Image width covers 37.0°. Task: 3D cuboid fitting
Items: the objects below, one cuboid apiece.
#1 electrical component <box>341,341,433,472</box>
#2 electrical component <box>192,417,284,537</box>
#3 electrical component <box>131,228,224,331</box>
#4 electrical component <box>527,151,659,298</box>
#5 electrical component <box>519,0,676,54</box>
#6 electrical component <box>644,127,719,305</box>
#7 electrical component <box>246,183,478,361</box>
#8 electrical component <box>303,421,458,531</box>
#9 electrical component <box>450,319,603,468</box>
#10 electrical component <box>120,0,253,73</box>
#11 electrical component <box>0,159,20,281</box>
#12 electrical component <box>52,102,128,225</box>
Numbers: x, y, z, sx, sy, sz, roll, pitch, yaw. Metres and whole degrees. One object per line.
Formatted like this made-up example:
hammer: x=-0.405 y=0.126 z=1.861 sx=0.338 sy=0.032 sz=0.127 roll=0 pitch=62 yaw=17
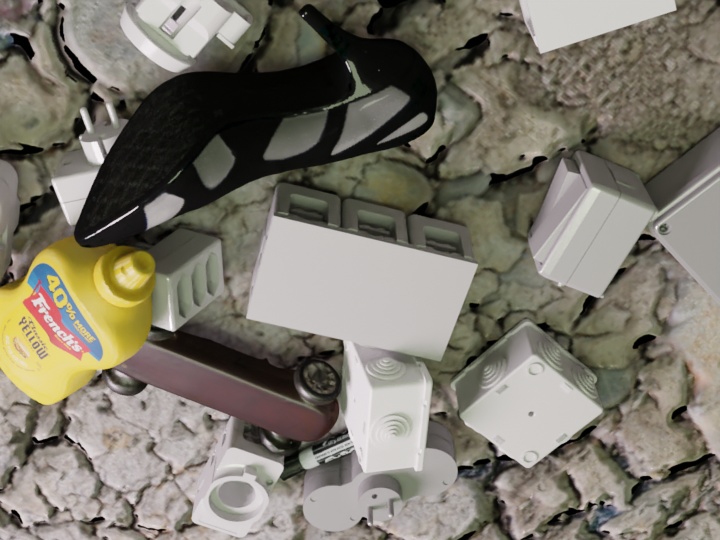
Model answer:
electrical component: x=0.018 y=0.098 z=0.837 sx=0.048 sy=0.099 sz=0.099 roll=-4 pitch=121 yaw=-13
electrical component: x=-0.102 y=0.175 z=0.903 sx=0.050 sy=0.055 sz=0.089 roll=22 pitch=118 yaw=-13
electrical component: x=-0.152 y=0.002 z=0.800 sx=0.077 sy=0.066 sz=0.047 roll=15 pitch=124 yaw=24
electrical component: x=0.161 y=-0.030 z=0.784 sx=0.061 sy=0.061 sz=0.096 roll=20 pitch=118 yaw=-12
electrical component: x=0.132 y=-0.226 z=0.668 sx=0.089 sy=0.061 sz=0.150 roll=-17 pitch=119 yaw=9
electrical component: x=0.277 y=-0.042 z=0.782 sx=0.109 sy=0.056 sz=0.109 roll=-40 pitch=114 yaw=20
electrical component: x=0.000 y=0.000 z=0.798 sx=0.150 sy=0.061 sz=0.089 roll=13 pitch=119 yaw=-9
electrical component: x=0.016 y=0.184 z=0.900 sx=0.138 sy=0.073 sz=0.052 roll=-24 pitch=118 yaw=13
electrical component: x=0.135 y=0.102 z=0.869 sx=0.100 sy=0.048 sz=0.100 roll=38 pitch=113 yaw=-21
electrical component: x=-0.118 y=-0.167 z=0.701 sx=0.078 sy=0.058 sz=0.057 roll=38 pitch=110 yaw=-21
electrical component: x=-0.280 y=-0.033 z=0.775 sx=0.054 sy=0.059 sz=0.095 roll=11 pitch=119 yaw=-8
electrical component: x=-0.173 y=-0.081 z=0.756 sx=0.083 sy=0.047 sz=0.075 roll=-11 pitch=120 yaw=5
